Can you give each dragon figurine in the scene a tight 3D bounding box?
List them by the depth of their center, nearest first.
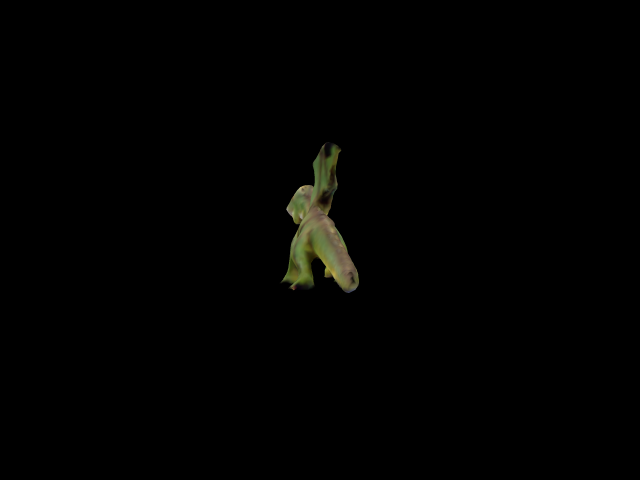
[{"bbox_3d":[0.003,-0.043,0.850,0.122,0.243,0.409,1,-3,-15],"label":"dragon figurine"}]
